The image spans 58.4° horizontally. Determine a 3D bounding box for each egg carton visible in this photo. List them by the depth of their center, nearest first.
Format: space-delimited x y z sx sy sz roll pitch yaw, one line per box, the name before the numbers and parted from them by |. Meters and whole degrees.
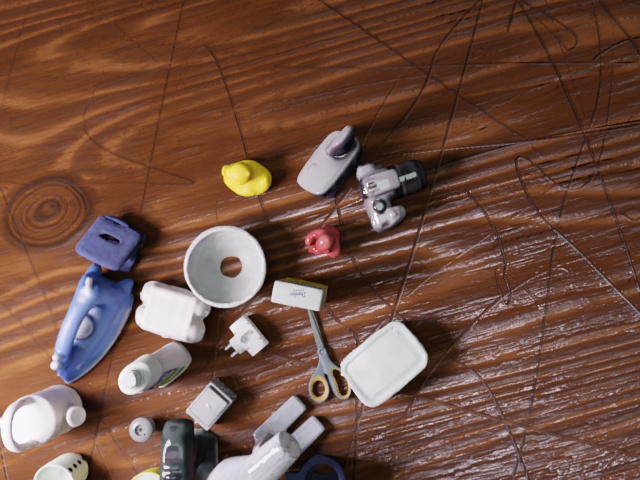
egg carton | -0.302 0.149 1.182 0.150 0.069 0.107 14 87 3

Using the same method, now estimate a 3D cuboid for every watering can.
watering can | -0.546 0.346 1.115 0.173 0.194 0.101 -28 85 0

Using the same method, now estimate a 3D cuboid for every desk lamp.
desk lamp | -0.100 0.413 1.085 0.203 0.213 0.118 -45 85 -1

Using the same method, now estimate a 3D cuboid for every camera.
camera | 0.153 -0.102 1.168 0.137 0.101 0.143 -19 86 1

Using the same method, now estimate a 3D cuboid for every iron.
iron | -0.481 0.181 1.150 0.118 0.141 0.258 23 87 4

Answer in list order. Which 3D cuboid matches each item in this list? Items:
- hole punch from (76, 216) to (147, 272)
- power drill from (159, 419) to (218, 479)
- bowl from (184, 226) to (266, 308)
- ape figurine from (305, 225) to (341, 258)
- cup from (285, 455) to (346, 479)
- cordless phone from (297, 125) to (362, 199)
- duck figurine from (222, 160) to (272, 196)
hole punch | -0.432 0.005 1.186 0.108 0.091 0.101 25 87 4
power drill | -0.252 0.449 1.090 0.075 0.208 0.230 -5 86 2
bowl | -0.189 0.056 1.182 0.167 0.075 0.167 0 86 2
ape figurine | 0.011 0.004 1.170 0.078 0.092 0.076 45 89 4
cup | -0.008 0.465 1.138 0.117 0.095 0.092 4 86 2
cordless phone | 0.019 -0.160 1.134 0.094 0.185 0.147 34 88 4
duck figurine | -0.154 -0.134 1.188 0.104 0.086 0.077 11 86 3
